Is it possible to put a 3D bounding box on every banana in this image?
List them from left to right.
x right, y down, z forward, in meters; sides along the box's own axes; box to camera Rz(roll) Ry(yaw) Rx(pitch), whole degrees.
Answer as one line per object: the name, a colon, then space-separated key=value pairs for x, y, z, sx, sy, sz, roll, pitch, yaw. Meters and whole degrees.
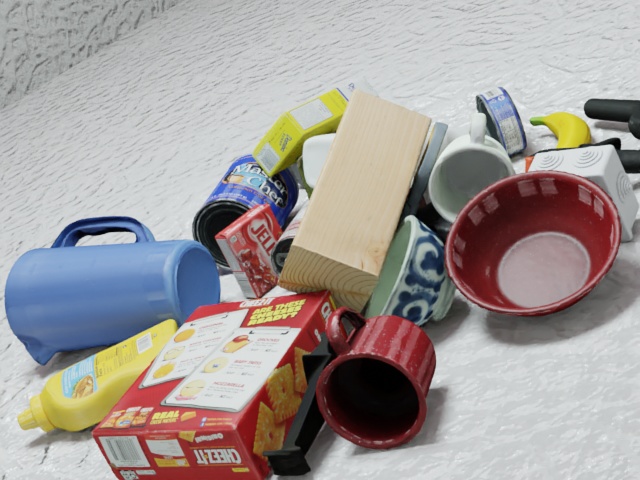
banana: x=0.283 y=-0.107 z=1.245 sx=0.070 sy=0.037 sz=0.197 roll=-25 pitch=20 yaw=21

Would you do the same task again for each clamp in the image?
clamp: x=0.288 y=-0.086 z=1.138 sx=0.171 sy=0.039 sz=0.120 roll=-4 pitch=9 yaw=-14
clamp: x=0.381 y=-0.145 z=1.206 sx=0.165 sy=0.036 sz=0.209 roll=-13 pitch=19 yaw=18

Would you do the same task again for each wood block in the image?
wood block: x=0.037 y=-0.040 z=1.090 sx=0.090 sy=0.091 sz=0.206 roll=113 pitch=178 yaw=-58

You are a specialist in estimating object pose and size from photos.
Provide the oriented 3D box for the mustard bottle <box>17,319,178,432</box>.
mustard bottle: x=-0.231 y=0.155 z=1.135 sx=0.191 sy=0.058 sz=0.096 roll=-24 pitch=27 yaw=-2

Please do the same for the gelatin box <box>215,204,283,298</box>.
gelatin box: x=-0.073 y=0.013 z=1.255 sx=0.073 sy=0.089 sz=0.030 roll=-39 pitch=25 yaw=-32

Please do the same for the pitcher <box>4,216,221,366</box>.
pitcher: x=-0.242 y=0.054 z=1.271 sx=0.243 sy=0.149 sz=0.144 roll=-7 pitch=15 yaw=28

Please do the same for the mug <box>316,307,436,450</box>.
mug: x=0.045 y=0.107 z=0.902 sx=0.093 sy=0.117 sz=0.081 roll=-34 pitch=10 yaw=28

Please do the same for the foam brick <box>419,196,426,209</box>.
foam brick: x=0.083 y=-0.027 z=1.239 sx=0.051 sy=0.053 sz=0.078 roll=-36 pitch=24 yaw=-29

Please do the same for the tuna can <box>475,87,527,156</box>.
tuna can: x=0.224 y=-0.145 z=1.320 sx=0.034 sy=0.086 sz=0.086 roll=-22 pitch=22 yaw=1

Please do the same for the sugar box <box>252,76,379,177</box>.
sugar box: x=-0.003 y=-0.149 z=1.390 sx=0.175 sy=0.048 sz=0.093 roll=-29 pitch=-12 yaw=-45

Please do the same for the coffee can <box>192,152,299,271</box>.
coffee can: x=-0.094 y=-0.039 z=1.372 sx=0.103 sy=0.103 sz=0.140 roll=-14 pitch=25 yaw=23

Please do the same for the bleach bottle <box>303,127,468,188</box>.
bleach bottle: x=0.107 y=-0.104 z=1.291 sx=0.250 sy=0.068 sz=0.103 roll=-10 pitch=11 yaw=-34

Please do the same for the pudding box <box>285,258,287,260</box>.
pudding box: x=0.025 y=0.024 z=1.147 sx=0.090 sy=0.039 sz=0.113 roll=27 pitch=46 yaw=15

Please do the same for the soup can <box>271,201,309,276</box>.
soup can: x=-0.008 y=0.002 z=1.244 sx=0.069 sy=0.068 sz=0.102 roll=-11 pitch=25 yaw=28

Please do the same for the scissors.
scissors: x=0.094 y=-0.030 z=1.121 sx=0.016 sy=0.202 sz=0.096 roll=21 pitch=15 yaw=3

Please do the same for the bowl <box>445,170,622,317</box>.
bowl: x=0.200 y=0.014 z=0.985 sx=0.162 sy=0.055 sz=0.162 roll=-14 pitch=50 yaw=17

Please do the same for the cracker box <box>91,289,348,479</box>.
cracker box: x=-0.087 y=0.139 z=1.013 sx=0.164 sy=0.072 sz=0.213 roll=-8 pitch=26 yaw=30

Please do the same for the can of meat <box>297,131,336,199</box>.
can of meat: x=0.026 y=-0.081 z=1.352 sx=0.058 sy=0.102 sz=0.083 roll=-2 pitch=28 yaw=36
